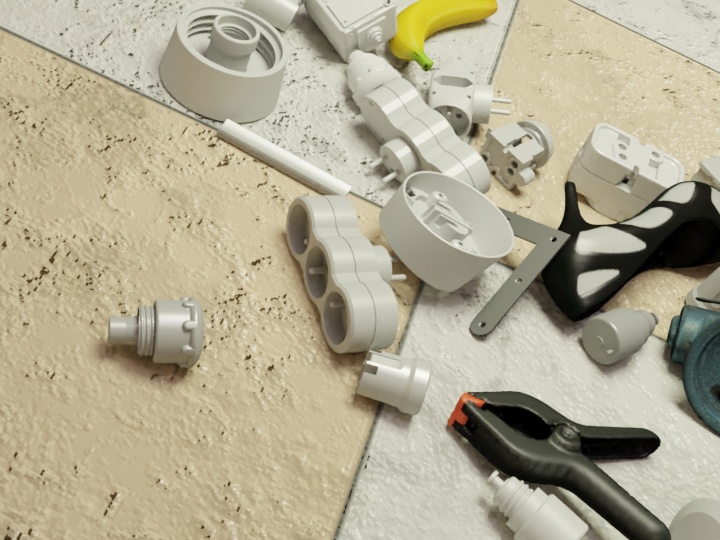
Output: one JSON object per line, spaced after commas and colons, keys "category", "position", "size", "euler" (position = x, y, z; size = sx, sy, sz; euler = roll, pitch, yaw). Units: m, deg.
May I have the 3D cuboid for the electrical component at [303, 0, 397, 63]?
{"category": "electrical component", "position": [-0.007, -0.247, 1.036], "size": [0.062, 0.061, 0.096], "euler": [-31, 69, -9]}

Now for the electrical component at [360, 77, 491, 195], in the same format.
{"category": "electrical component", "position": [0.043, -0.101, 0.939], "size": [0.074, 0.052, 0.138], "euler": [-33, 67, -17]}

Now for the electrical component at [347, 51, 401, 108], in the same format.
{"category": "electrical component", "position": [0.008, -0.181, 1.002], "size": [0.048, 0.048, 0.062], "euler": [-3, 43, -28]}

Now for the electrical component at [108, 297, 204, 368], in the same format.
{"category": "electrical component", "position": [-0.137, 0.041, 0.721], "size": [0.062, 0.048, 0.048], "euler": [3, 48, -15]}

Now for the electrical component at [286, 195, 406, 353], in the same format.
{"category": "electrical component", "position": [0.000, 0.000, 0.819], "size": [0.074, 0.052, 0.138], "euler": [-3, 51, -28]}

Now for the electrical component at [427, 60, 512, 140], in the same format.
{"category": "electrical component", "position": [0.104, -0.158, 1.019], "size": [0.079, 0.043, 0.077], "euler": [7, 44, 4]}

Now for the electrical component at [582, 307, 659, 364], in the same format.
{"category": "electrical component", "position": [0.219, 0.050, 0.888], "size": [0.078, 0.040, 0.040], "euler": [-16, 58, -37]}

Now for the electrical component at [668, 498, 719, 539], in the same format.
{"category": "electrical component", "position": [0.251, 0.199, 0.736], "size": [0.051, 0.080, 0.080], "euler": [13, 45, -23]}

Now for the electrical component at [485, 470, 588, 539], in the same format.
{"category": "electrical component", "position": [0.118, 0.167, 0.728], "size": [0.078, 0.040, 0.040], "euler": [42, 45, 15]}

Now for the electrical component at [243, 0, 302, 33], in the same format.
{"category": "electrical component", "position": [-0.084, -0.254, 1.029], "size": [0.046, 0.040, 0.040], "euler": [28, 43, -8]}

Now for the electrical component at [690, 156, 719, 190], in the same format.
{"category": "electrical component", "position": [0.382, -0.069, 1.075], "size": [0.100, 0.048, 0.099], "euler": [-14, 57, -35]}

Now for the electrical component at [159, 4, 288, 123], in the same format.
{"category": "electrical component", "position": [-0.114, -0.186, 0.933], "size": [0.108, 0.060, 0.108], "euler": [14, 45, -14]}

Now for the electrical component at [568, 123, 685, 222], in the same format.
{"category": "electrical component", "position": [0.250, -0.087, 1.020], "size": [0.095, 0.059, 0.053], "euler": [27, 43, -1]}

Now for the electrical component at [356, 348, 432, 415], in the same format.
{"category": "electrical component", "position": [0.024, 0.078, 0.768], "size": [0.046, 0.040, 0.040], "euler": [17, 44, -2]}

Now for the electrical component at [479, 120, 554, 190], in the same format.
{"category": "electrical component", "position": [0.148, -0.111, 1.004], "size": [0.055, 0.048, 0.066], "euler": [-30, 67, -34]}

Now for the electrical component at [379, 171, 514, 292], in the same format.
{"category": "electrical component", "position": [0.067, -0.033, 0.862], "size": [0.099, 0.064, 0.099], "euler": [35, 28, -22]}

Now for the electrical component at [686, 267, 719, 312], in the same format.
{"category": "electrical component", "position": [0.321, 0.022, 0.960], "size": [0.040, 0.046, 0.040], "euler": [17, 45, -17]}
